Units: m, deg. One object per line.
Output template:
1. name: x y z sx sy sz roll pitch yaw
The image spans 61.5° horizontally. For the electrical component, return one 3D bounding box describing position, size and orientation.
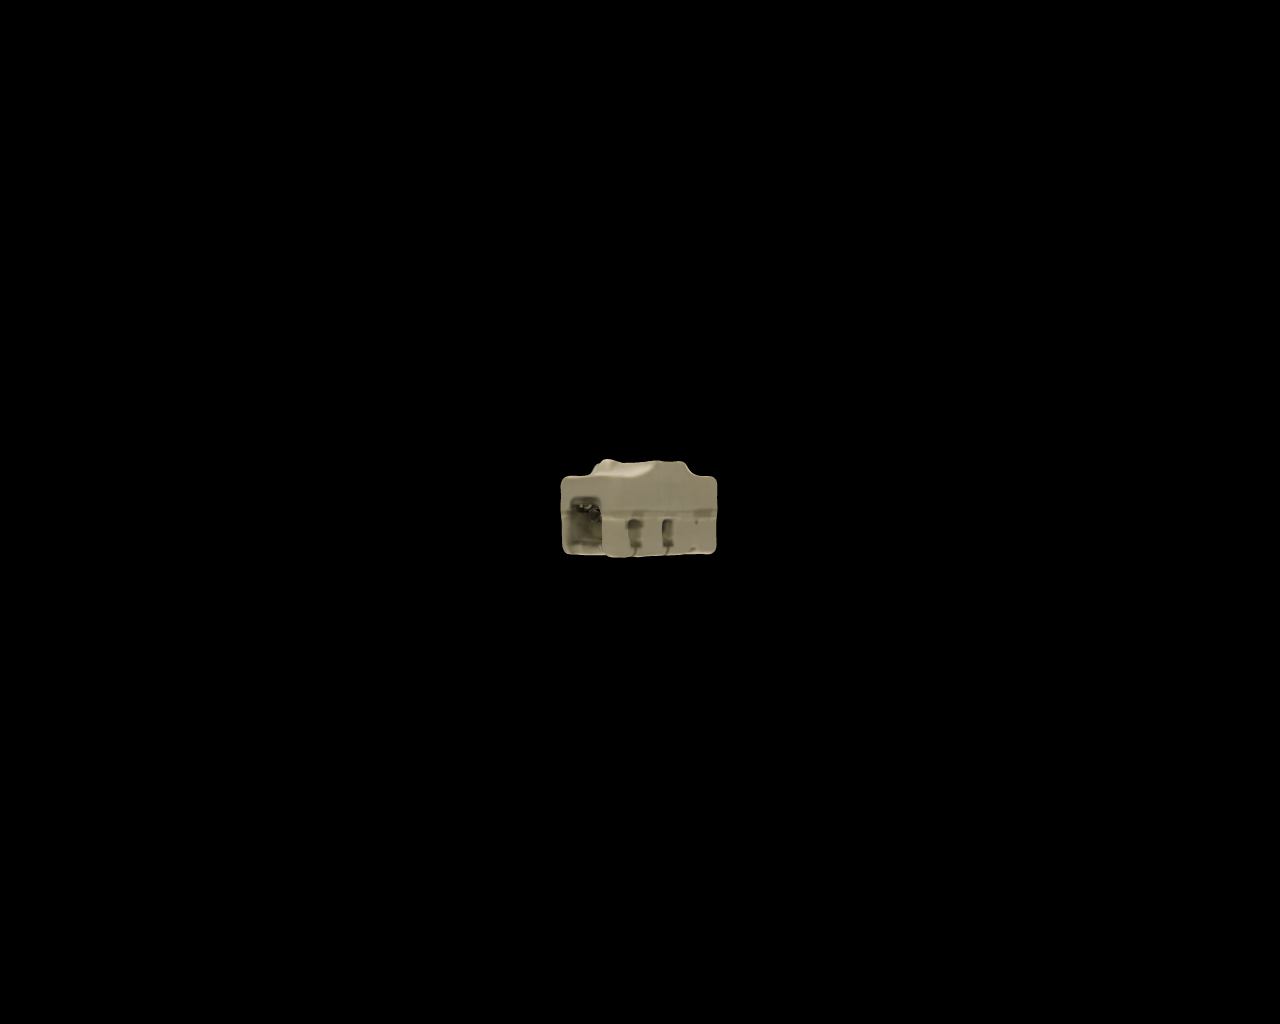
1. electrical component: 0.001 -0.003 0.650 0.089 0.055 0.050 0 0 -44
